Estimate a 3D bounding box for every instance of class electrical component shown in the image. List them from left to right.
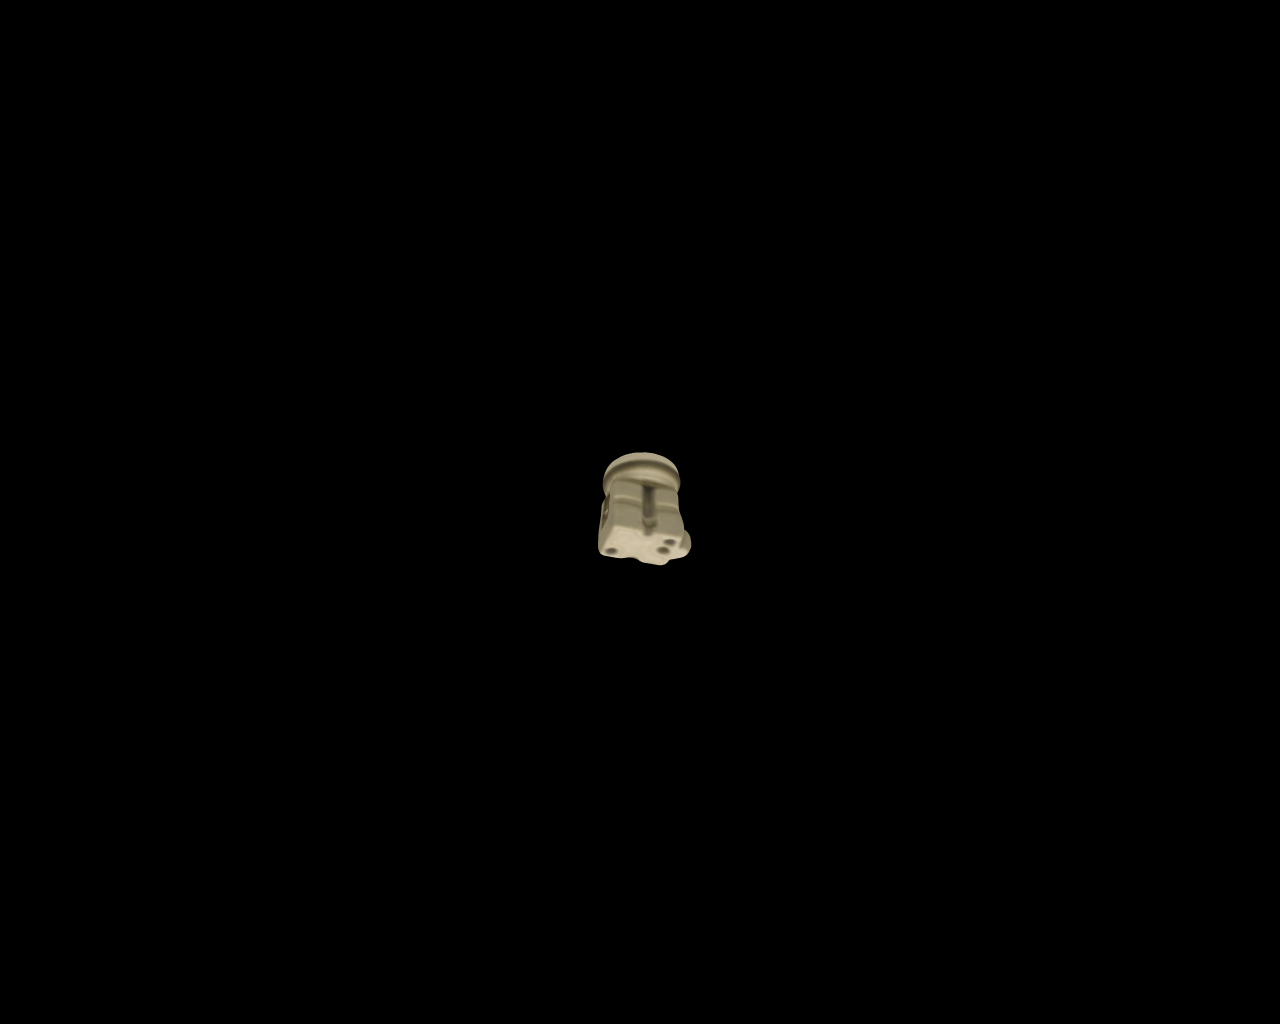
[{"bbox_3d":[0.001,-0.003,0.650,0.066,0.055,0.048,11,-36,-16],"label":"electrical component"}]
